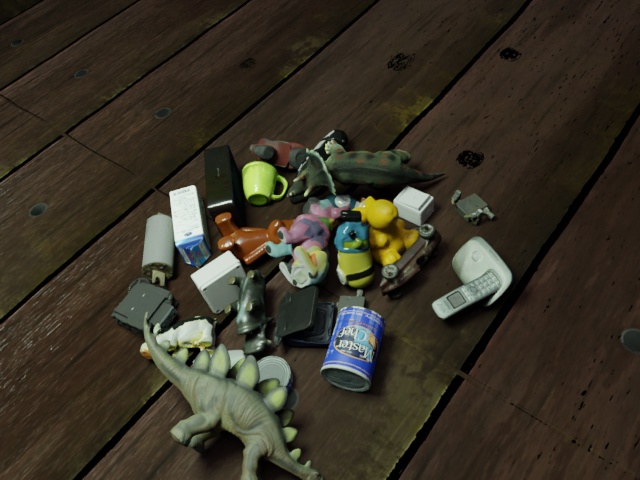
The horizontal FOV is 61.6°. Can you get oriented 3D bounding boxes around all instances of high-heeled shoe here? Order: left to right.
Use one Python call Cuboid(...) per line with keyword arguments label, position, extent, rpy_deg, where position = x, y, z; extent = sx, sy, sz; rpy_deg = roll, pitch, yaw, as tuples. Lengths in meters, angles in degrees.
Cuboid(label="high-heeled shoe", position=(-0.010, -0.206, 1.485), extent=(0.249, 0.086, 0.145), rpy_deg=(-47, 15, -1))

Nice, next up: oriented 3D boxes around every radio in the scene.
Cuboid(label="radio", position=(-0.250, -0.130, 1.420), extent=(0.073, 0.131, 0.230), rpy_deg=(-13, 51, 2))

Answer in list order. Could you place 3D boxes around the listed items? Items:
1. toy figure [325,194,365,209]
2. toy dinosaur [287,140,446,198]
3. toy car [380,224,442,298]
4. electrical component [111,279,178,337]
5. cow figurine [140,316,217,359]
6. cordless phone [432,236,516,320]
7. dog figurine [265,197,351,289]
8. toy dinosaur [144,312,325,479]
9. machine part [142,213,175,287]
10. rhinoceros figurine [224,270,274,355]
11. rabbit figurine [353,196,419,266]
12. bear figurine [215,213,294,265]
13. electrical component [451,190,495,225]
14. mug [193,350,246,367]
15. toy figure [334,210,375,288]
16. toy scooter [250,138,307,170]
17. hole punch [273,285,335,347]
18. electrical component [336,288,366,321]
Cuboid(label="toy figure", position=(0.087, -0.080, 1.360), extent=(0.155, 0.058, 0.064), rpy_deg=(12, 94, 18))
Cuboid(label="toy dinosaur", position=(0.117, -0.170, 1.327), extent=(0.405, 0.131, 0.192), rpy_deg=(0, 21, 6))
Cuboid(label="toy car", position=(0.207, 0.051, 1.207), extent=(0.053, 0.089, 0.202), rpy_deg=(29, 62, 32))
Cuboid(label="electrical component", position=(-0.404, 0.165, 1.265), extent=(0.134, 0.058, 0.115), rpy_deg=(16, 59, 24))
Cuboid(label="cow figurine", position=(-0.314, 0.214, 1.200), extent=(0.167, 0.068, 0.098), rpy_deg=(-7, 45, 2))
Cuboid(label="cordless phone", position=(0.310, 0.090, 1.162), extent=(0.184, 0.088, 0.147), rpy_deg=(-26, 52, -4))
Cuboid(label="dog figurine", position=(-0.003, -0.004, 1.255), extent=(0.219, 0.108, 0.191), rpy_deg=(-30, 75, -37))
Cuboid(label="toy dinosaur", position=(-0.184, 0.311, 1.023), extent=(0.472, 0.105, 0.198), rpy_deg=(31, 66, 7))
Cuboid(label="machine part", position=(-0.408, 0.018, 1.365), extent=(0.079, 0.079, 0.243), rpy_deg=(-12, 49, 2))
Cuboid(label="rhinoceros figurine", position=(-0.152, 0.159, 1.185), extent=(0.073, 0.112, 0.190), rpy_deg=(-17, 58, 18))
Cuboid(label="rabbit figurine", position=(0.148, -0.037, 1.238), extent=(0.122, 0.173, 0.162), rpy_deg=(-37, 58, -12))
Cuboid(label="bear figurine", position=(-0.139, -0.011, 1.308), extent=(0.196, 0.131, 0.120), rpy_deg=(-17, 51, 6))
Cuboid(label="electrical component", position=(0.366, -0.080, 1.307), extent=(0.078, 0.045, 0.102), rpy_deg=(-25, 51, -6))
Cuboid(label="mug", position=(-0.204, 0.271, 1.133), extent=(0.107, 0.080, 0.110), rpy_deg=(-17, 13, -5))
Cuboid(label="toy figure", position=(0.078, 0.024, 1.201), extent=(0.089, 0.180, 0.082), rpy_deg=(11, 24, 26))
Cuboid(label="toy scooter", position=(-0.122, -0.241, 1.493), extent=(0.184, 0.075, 0.135), rpy_deg=(5, 11, -36))
Cuboid(label="hole punch", position=(-0.031, 0.174, 1.174), extent=(0.116, 0.092, 0.142), rpy_deg=(-20, 47, 33))
Cuboid(label="electrical component", position=(0.069, 0.146, 1.201), extent=(0.063, 0.021, 0.094), rpy_deg=(2, 47, 15))
